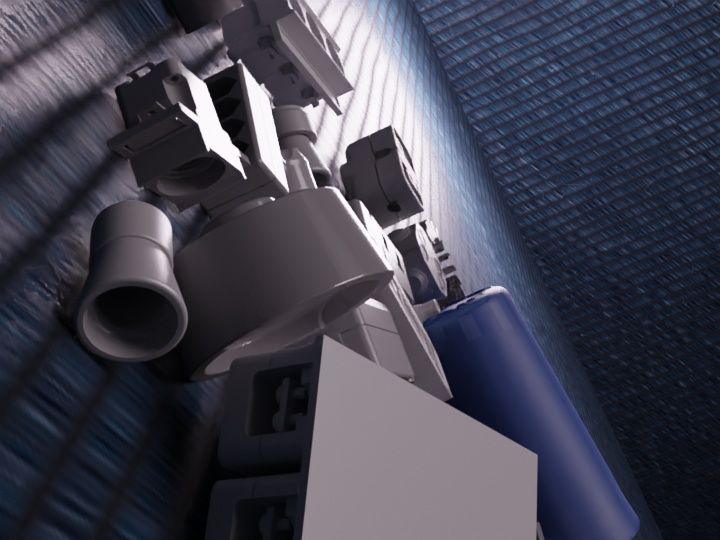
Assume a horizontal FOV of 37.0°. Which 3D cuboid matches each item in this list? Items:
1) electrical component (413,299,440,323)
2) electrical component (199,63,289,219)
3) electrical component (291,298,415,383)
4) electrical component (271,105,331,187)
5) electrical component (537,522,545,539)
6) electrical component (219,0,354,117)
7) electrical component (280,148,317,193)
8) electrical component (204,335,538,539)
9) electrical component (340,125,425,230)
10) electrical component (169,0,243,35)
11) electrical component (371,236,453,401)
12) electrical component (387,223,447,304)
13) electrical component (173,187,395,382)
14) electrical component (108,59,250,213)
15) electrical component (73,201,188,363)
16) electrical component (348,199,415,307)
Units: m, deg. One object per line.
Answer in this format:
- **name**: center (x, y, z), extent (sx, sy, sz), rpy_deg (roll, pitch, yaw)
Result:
- **electrical component**: center (0.034, 0.040, 0.851), extent (0.035, 0.061, 0.035), rpy_deg (60, 14, -25)
- **electrical component**: center (-0.069, -0.066, 0.653), extent (0.075, 0.047, 0.083), rpy_deg (50, 21, -52)
- **electrical component**: center (-0.015, 0.047, 0.638), extent (0.061, 0.062, 0.096), rpy_deg (69, 13, 13)
- **electrical component**: center (-0.050, -0.084, 0.770), extent (0.045, 0.045, 0.055), rpy_deg (34, 34, -67)
- **electrical component**: center (0.104, 0.246, 0.752), extent (0.063, 0.078, 0.121), rpy_deg (21, 38, -30)
- **electrical component**: center (-0.060, -0.175, 0.849), extent (0.121, 0.063, 0.078), rpy_deg (42, 28, -62)
- **electrical component**: center (-0.048, -0.046, 0.714), extent (0.043, 0.043, 0.062), rpy_deg (16, 53, -74)
- **electrical component**: center (0.011, 0.115, 0.501), extent (0.186, 0.060, 0.105), rpy_deg (33, 53, -45)
- **electrical component**: center (0.019, -0.086, 1.023), extent (0.053, 0.059, 0.095), rpy_deg (55, 16, -40)
- **electrical component**: center (-0.113, -0.207, 0.735), extent (0.077, 0.043, 0.079), rpy_deg (63, 13, -15)
- **electrical component**: center (0.010, 0.044, 0.740), extent (0.113, 0.057, 0.078), rpy_deg (60, 6, -25)
- **electrical component**: center (0.043, 0.000, 0.988), extent (0.080, 0.051, 0.080), rpy_deg (60, 14, -26)
- **electrical component**: center (-0.045, 0.001, 0.509), extent (0.060, 0.108, 0.108), rpy_deg (62, 12, 9)
- **electrical component**: center (-0.097, -0.072, 0.566), extent (0.063, 0.042, 0.081), rpy_deg (67, 11, 20)
- **electrical component**: center (-0.095, 0.001, 0.447), extent (0.044, 0.044, 0.065), rpy_deg (57, 11, -37)
- **electrical component**: center (0.000, 0.000, 0.811), extent (0.089, 0.050, 0.055), rpy_deg (51, 20, -49)
